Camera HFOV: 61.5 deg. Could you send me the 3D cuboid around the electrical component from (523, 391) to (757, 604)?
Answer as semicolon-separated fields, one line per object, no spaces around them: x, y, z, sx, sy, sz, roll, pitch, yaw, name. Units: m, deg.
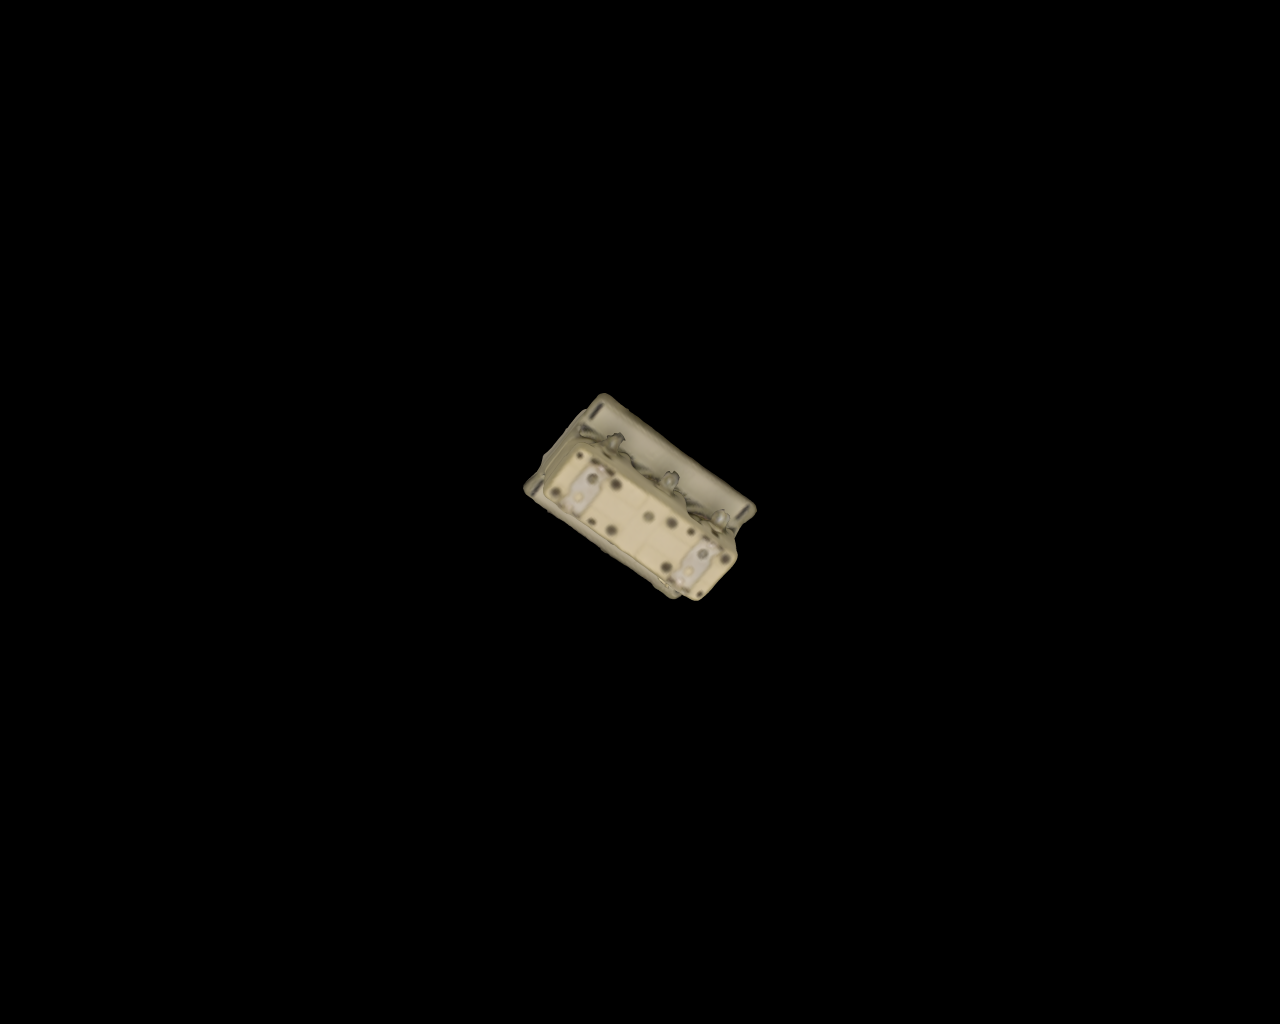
0.001;-0.003;0.650;0.121;0.078;0.063;36;19;-15;electrical component
